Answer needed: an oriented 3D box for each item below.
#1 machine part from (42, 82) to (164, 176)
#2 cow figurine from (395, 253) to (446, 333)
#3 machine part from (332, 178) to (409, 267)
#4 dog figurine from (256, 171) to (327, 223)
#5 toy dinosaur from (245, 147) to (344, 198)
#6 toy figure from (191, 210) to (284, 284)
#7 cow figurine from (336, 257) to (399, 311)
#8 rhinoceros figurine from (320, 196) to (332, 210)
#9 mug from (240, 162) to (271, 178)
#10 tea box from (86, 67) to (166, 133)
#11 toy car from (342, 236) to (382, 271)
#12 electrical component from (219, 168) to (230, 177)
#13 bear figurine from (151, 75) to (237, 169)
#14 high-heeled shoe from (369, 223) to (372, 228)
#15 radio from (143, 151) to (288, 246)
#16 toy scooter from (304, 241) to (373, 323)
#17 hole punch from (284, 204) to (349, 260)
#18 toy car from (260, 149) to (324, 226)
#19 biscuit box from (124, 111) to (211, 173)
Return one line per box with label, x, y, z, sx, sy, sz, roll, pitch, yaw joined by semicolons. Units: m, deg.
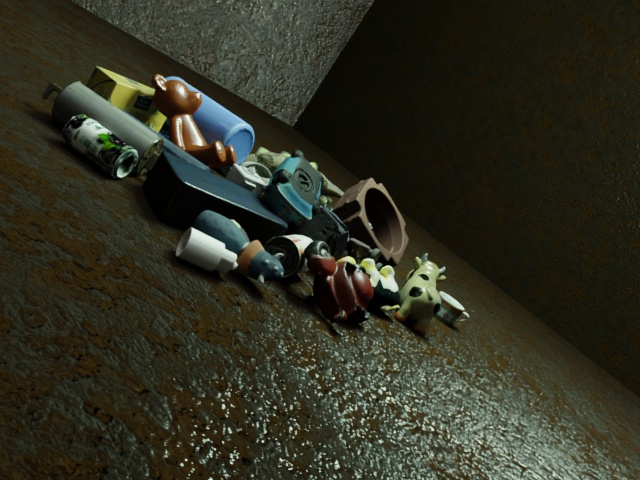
machine part;-0.353;-0.185;0.899;0.243;0.079;0.079;35;12;-1
cow figurine;0.221;0.108;1.179;0.085;0.127;0.195;37;15;-4
machine part;0.126;-0.034;1.327;0.201;0.087;0.201;56;34;-14
dog figurine;-0.095;-0.065;1.147;0.190;0.121;0.172;-2;52;-24
toy dinosaur;-0.117;-0.179;1.403;0.471;0.105;0.199;23;16;-5
toy figure;-0.119;0.014;0.797;0.154;0.064;0.058;36;-3;7
cow figurine;0.090;0.091;1.042;0.167;0.068;0.098;20;44;-46
rhinoceros figurine;0.039;-0.051;1.425;0.190;0.073;0.112;40;12;24
mug;-0.153;-0.140;1.250;0.109;0.080;0.107;24;6;-26
tea box;-0.388;-0.268;1.078;0.068;0.098;0.169;38;15;19
toy car;0.085;0.040;1.160;0.089;0.053;0.202;30;-8;13
electrical component;-0.238;-0.187;1.294;0.078;0.045;0.102;61;10;-13
bear figurine;-0.254;-0.236;1.073;0.132;0.195;0.120;-9;0;8
high-heeled shoe;0.121;-0.018;1.596;0.145;0.086;0.248;7;-11;11
radio;-0.175;-0.058;0.904;0.229;0.073;0.131;25;15;-45
toy scooter;0.039;0.089;0.892;0.183;0.075;0.135;38;27;-49
hole punch;-0.002;-0.003;1.065;0.092;0.116;0.142;34;10;-44
toy car;-0.061;-0.094;1.031;0.109;0.103;0.162;45;33;-25
biscuit box;-0.299;-0.156;0.972;0.203;0.059;0.063;34;11;-1
